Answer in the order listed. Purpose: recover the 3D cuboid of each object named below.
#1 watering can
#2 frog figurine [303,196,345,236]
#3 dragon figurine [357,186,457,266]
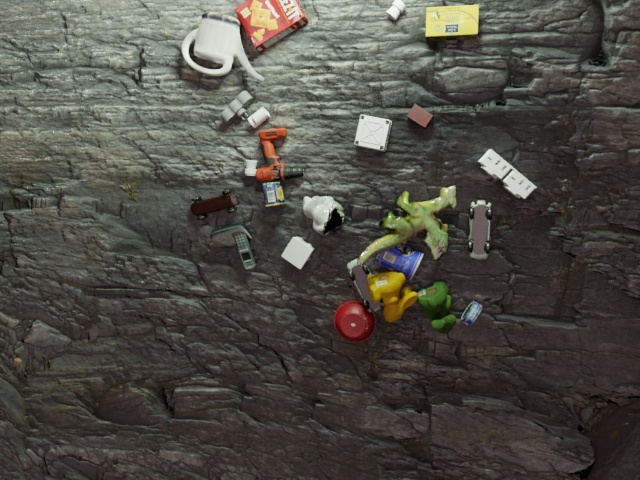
[{"bbox_3d":[-0.339,-0.701,1.869,0.348,0.104,0.223,17,98,12],"label":"watering can"},{"bbox_3d":[0.006,-0.093,1.857,0.161,0.123,0.136,26,113,46],"label":"frog figurine"},{"bbox_3d":[0.324,-0.027,1.735,0.243,0.121,0.413,33,81,6],"label":"dragon figurine"}]
